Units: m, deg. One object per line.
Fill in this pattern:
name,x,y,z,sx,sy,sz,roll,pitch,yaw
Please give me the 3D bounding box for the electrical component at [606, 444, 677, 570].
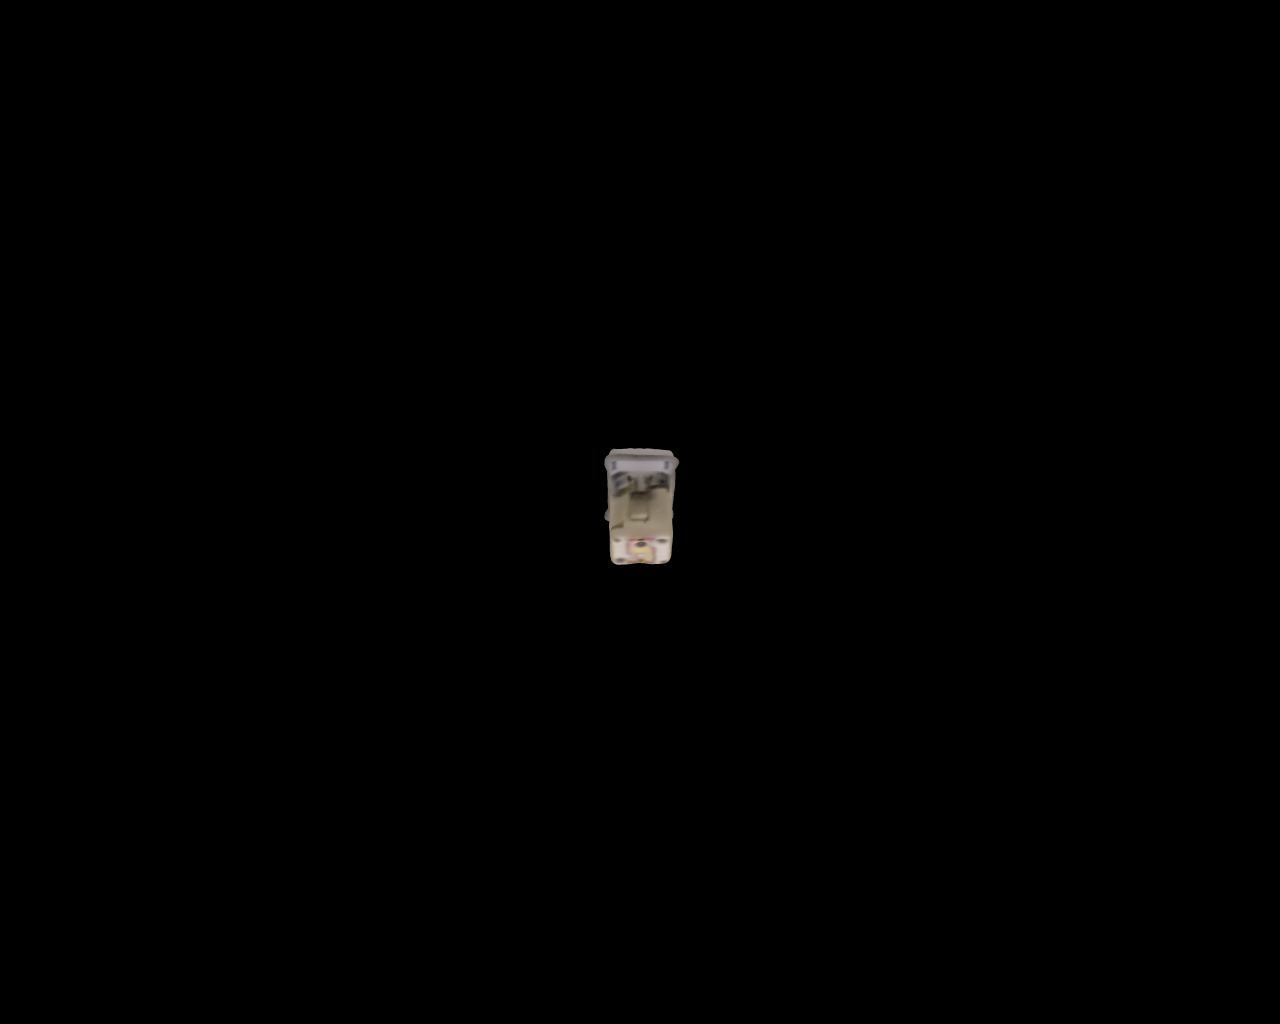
electrical component,0.001,-0.003,0.650,0.042,0.064,0.081,0,-28,0
